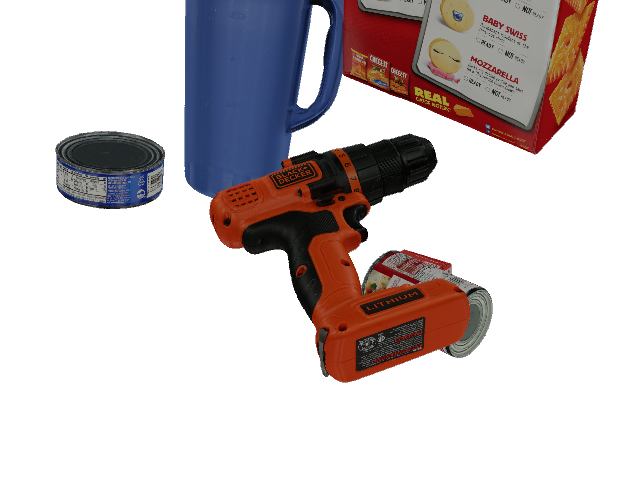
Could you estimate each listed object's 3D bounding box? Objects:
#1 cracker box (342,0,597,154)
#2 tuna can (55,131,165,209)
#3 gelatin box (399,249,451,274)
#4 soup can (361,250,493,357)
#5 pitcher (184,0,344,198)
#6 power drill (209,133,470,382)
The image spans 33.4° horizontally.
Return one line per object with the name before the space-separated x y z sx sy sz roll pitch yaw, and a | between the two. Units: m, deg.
cracker box | 0.100 -0.183 0.703 0.164 0.214 0.072 27 50 25
tuna can | -0.168 -0.057 0.853 0.086 0.034 0.086 6 25 -3
gelatin box | 0.129 0.063 1.366 0.073 0.089 0.030 19 34 36
soup can | 0.096 0.057 0.967 0.102 0.068 0.068 24 15 38
pitcher | -0.070 -0.165 1.095 0.144 0.243 0.149 -7 29 -26
power drill | 0.032 0.003 0.772 0.184 0.057 0.188 -20 46 -13
